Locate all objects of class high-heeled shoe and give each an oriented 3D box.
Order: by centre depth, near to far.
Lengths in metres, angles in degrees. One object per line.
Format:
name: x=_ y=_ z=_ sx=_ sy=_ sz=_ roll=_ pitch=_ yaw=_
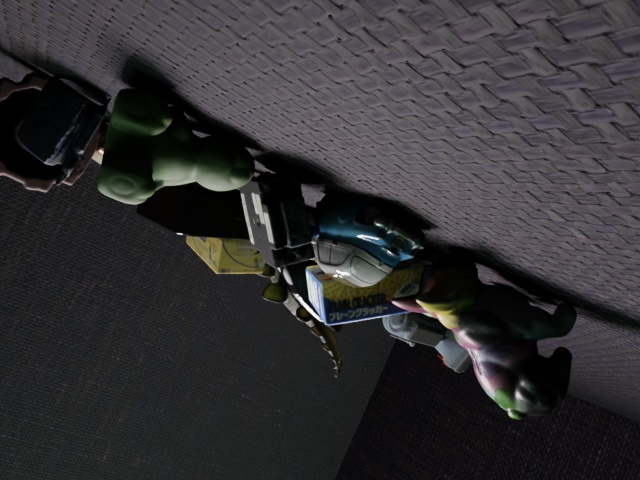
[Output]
high-heeled shoe: x=-0.043 y=0.064 z=1.005 sx=0.248 sy=0.086 sz=0.145 roll=67 pitch=155 yaw=3

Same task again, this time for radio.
radio: x=-0.180 y=-0.053 z=0.899 sx=0.131 sy=0.073 sz=0.229 roll=22 pitch=-171 yaw=32

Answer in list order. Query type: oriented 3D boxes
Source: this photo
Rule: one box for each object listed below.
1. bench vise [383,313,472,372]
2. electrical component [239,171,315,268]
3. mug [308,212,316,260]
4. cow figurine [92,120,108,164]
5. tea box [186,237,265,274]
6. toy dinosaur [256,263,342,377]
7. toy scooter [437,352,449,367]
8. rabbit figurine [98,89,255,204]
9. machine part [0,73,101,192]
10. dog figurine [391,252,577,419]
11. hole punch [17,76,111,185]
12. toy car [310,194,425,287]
bench vise: x=0.203 y=0.137 z=1.037 sx=0.223 sy=0.128 sz=0.241 roll=8 pitch=-151 yaw=-27
electrical component: x=-0.054 y=-0.028 z=0.685 sx=0.058 sy=0.114 sz=0.134 roll=-17 pitch=-164 yaw=-20
mug: x=-0.002 y=-0.003 z=0.903 sx=0.107 sy=0.080 sz=0.110 roll=15 pitch=175 yaw=-27
cow figurine: x=-0.319 y=-0.142 z=0.924 sx=0.195 sy=0.085 sz=0.127 roll=14 pitch=161 yaw=47
tea box: x=-0.179 y=0.003 z=1.018 sx=0.098 sy=0.068 sz=0.170 roll=1 pitch=-162 yaw=-36
toy dinosaur: x=-0.044 y=0.097 z=1.132 sx=0.198 sy=0.105 sz=0.472 roll=18 pitch=-154 yaw=-49
toy scooter: x=0.268 y=0.193 z=1.151 sx=0.184 sy=0.135 sz=0.075 roll=29 pitch=174 yaw=-20
rabbit figurine: x=-0.168 y=-0.094 z=0.642 sx=0.170 sy=0.121 sz=0.159 roll=12 pitch=-179 yaw=-23
machine part: x=-0.435 y=-0.164 z=0.824 sx=0.179 sy=0.179 sz=0.056 roll=31 pitch=175 yaw=-39
dog figurine: x=0.202 y=0.121 z=0.693 sx=0.219 sy=0.191 sz=0.108 roll=14 pitch=171 yaw=-13
hole punch: x=-0.365 y=-0.163 z=0.762 sx=0.092 sy=0.142 sz=0.116 roll=34 pitch=-179 yaw=-30
toy car: x=0.050 y=0.009 z=0.678 sx=0.109 sy=0.103 sz=0.162 roll=28 pitch=174 yaw=-33
